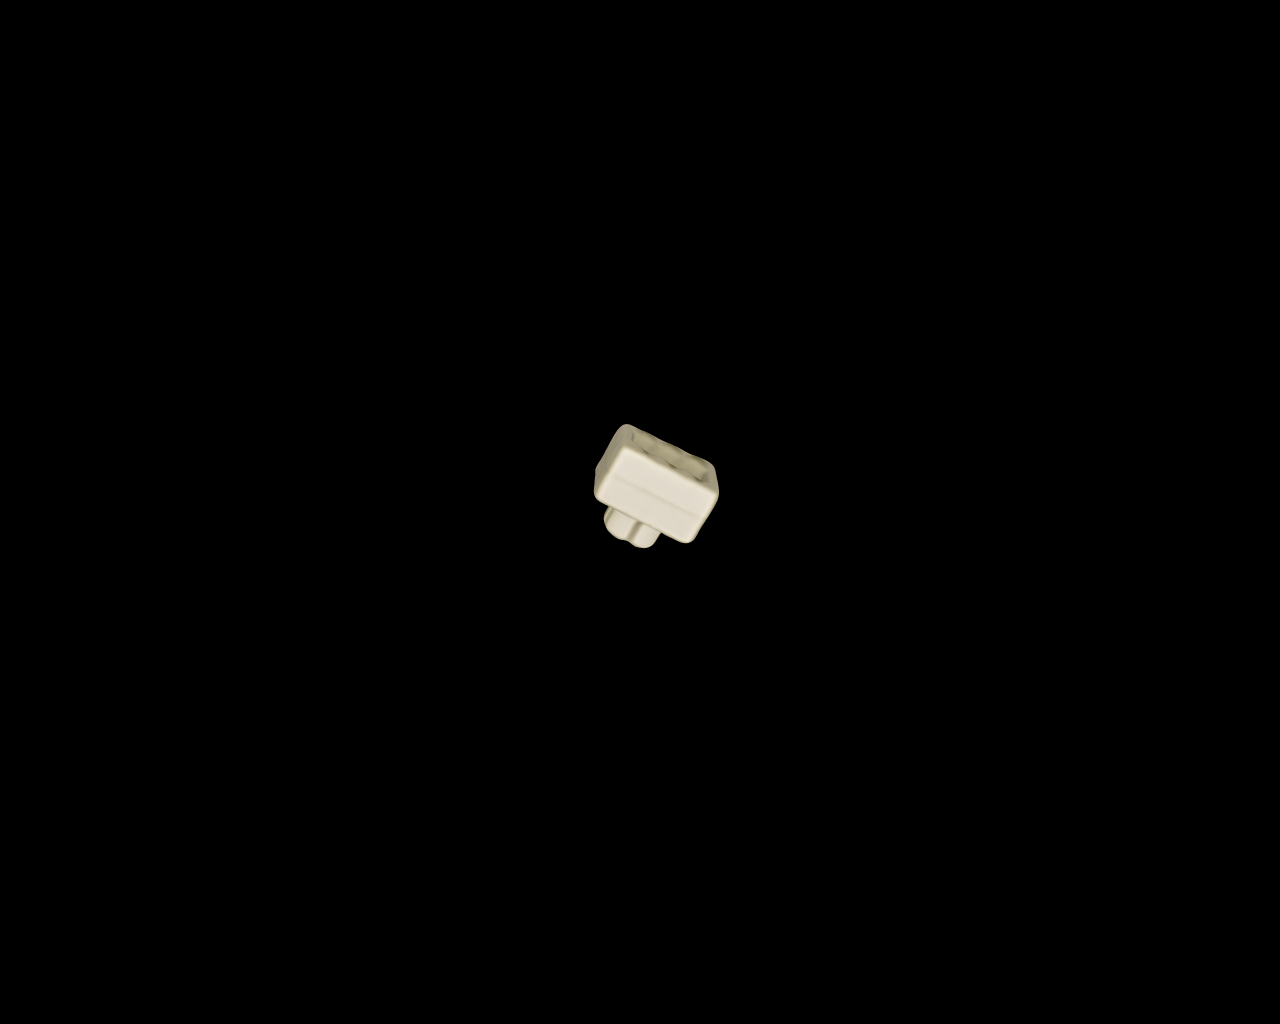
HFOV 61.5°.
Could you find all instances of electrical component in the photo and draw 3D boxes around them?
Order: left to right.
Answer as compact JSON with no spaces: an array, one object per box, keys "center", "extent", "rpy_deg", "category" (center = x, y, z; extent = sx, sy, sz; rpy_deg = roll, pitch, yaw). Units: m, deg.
[{"center":[0.001,-0.003,0.650],"extent":[0.066,0.076,0.047],"rpy_deg":[26,21,-11],"category":"electrical component"}]
